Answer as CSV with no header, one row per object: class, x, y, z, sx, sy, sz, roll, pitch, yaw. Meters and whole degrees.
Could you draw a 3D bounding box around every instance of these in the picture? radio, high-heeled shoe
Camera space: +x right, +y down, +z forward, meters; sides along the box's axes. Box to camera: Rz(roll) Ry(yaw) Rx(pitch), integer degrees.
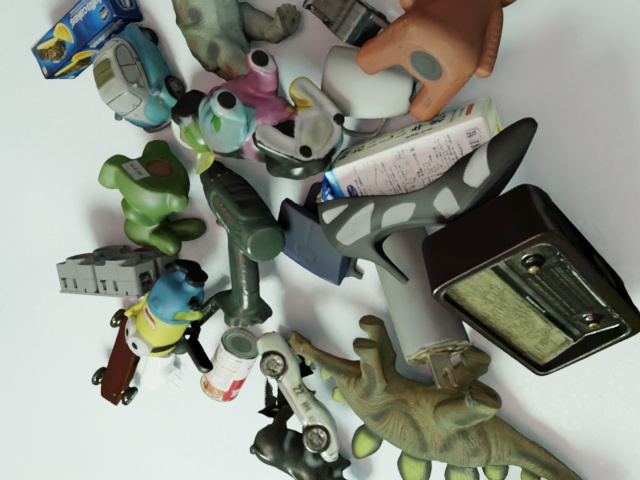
radio,0.222,0.049,0.552,0.131,0.073,0.229,-35,129,28
high-heeled shoe,0.103,-0.064,0.584,0.145,0.086,0.248,48,116,20

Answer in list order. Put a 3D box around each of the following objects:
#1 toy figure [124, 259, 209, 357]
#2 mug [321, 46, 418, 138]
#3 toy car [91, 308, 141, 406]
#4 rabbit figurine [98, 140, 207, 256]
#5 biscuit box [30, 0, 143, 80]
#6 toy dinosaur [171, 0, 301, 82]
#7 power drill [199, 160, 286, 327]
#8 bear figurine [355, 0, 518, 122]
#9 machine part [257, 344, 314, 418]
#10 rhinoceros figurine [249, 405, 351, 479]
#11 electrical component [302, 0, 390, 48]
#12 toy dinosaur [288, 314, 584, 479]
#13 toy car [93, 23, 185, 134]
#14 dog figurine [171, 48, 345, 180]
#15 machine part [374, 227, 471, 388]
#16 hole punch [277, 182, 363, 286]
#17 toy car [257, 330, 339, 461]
toy figure,-0.229,0.110,0.821,0.180,0.089,0.082,-51,39,20
mug,0.061,-0.175,0.654,0.107,0.081,0.109,11,120,16
toy car,-0.362,0.219,1.000,0.089,0.053,0.202,26,111,9
rabbit figurine,-0.258,-0.049,0.859,0.159,0.121,0.170,37,136,8
biscuit box,-0.375,-0.329,0.859,0.203,0.063,0.059,-23,93,31
toy dinosaur,-0.137,-0.311,0.709,0.192,0.131,0.404,11,119,43
power drill,-0.120,0.007,0.781,0.232,0.086,0.207,37,126,51
bear figurine,0.147,-0.243,0.567,0.120,0.196,0.132,37,162,-11
machine part,-0.057,0.222,0.845,0.084,0.039,0.138,21,110,17
rhinoceros figurine,-0.013,0.334,0.804,0.190,0.112,0.073,36,114,-6
electrical component,0.046,-0.259,0.642,0.119,0.075,0.047,43,118,9
toy dinosaur,0.161,0.235,0.695,0.472,0.105,0.198,22,120,17
toy car,-0.285,-0.244,0.810,0.109,0.103,0.161,-19,95,30
dog figurine,-0.091,-0.132,0.676,0.191,0.108,0.219,33,158,-17
machine part,0.115,0.058,0.644,0.079,0.079,0.243,-36,55,31
hole punch,-0.001,-0.002,0.728,0.142,0.092,0.115,29,119,16
toy car,-0.029,0.221,0.767,0.056,0.073,0.202,-31,82,-8
